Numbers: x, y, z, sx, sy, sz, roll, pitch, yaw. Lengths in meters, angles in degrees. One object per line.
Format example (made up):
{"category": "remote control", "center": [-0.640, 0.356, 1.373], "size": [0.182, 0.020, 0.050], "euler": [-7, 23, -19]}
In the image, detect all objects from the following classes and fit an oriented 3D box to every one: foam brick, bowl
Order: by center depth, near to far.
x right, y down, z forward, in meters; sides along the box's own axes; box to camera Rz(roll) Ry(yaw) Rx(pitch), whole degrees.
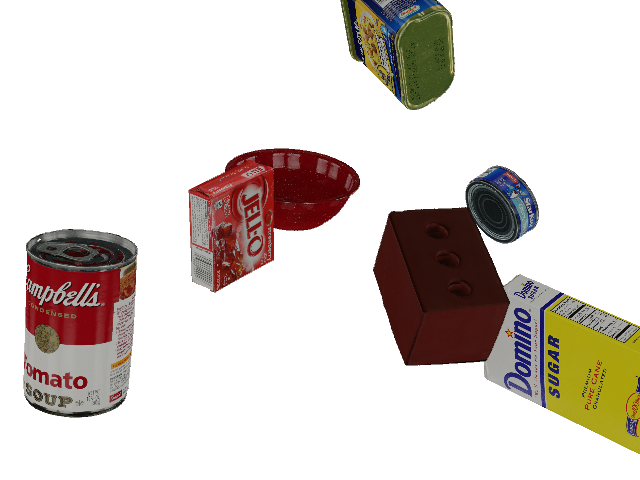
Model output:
{"category": "foam brick", "center": [0.068, 0.027, 0.622], "size": [0.053, 0.078, 0.051], "euler": [-3, -42, -16]}
{"category": "bowl", "center": [-0.036, -0.056, 1.275], "size": [0.162, 0.055, 0.162], "euler": [5, 26, -3]}

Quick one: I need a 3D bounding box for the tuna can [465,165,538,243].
{"category": "tuna can", "center": [0.206, -0.040, 1.218], "size": [0.033, 0.086, 0.086], "euler": [-33, 15, -24]}

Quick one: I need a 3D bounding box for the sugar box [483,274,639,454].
{"category": "sugar box", "center": [0.222, 0.105, 0.872], "size": [0.176, 0.093, 0.048], "euler": [22, 33, 29]}

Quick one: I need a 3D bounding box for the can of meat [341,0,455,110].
{"category": "can of meat", "center": [0.065, -0.169, 0.873], "size": [0.057, 0.084, 0.102], "euler": [-30, -36, -11]}

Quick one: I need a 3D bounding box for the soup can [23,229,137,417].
{"category": "soup can", "center": [-0.153, 0.051, 0.675], "size": [0.068, 0.102, 0.068], "euler": [6, 19, -2]}

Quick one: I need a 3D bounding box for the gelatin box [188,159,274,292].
{"category": "gelatin box", "center": [-0.071, -0.012, 0.869], "size": [0.030, 0.089, 0.073], "euler": [23, 35, 33]}
